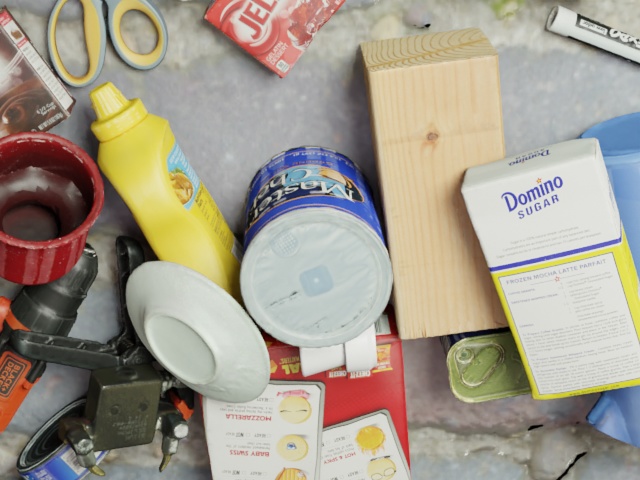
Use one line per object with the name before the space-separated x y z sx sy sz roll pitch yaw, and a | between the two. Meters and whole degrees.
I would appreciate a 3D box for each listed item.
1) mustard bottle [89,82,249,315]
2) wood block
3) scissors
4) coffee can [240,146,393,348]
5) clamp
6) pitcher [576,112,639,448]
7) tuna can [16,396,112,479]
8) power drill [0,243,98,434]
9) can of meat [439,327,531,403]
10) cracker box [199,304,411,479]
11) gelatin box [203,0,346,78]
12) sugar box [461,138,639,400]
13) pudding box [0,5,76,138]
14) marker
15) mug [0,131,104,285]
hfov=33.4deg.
mustard bottle | -0.111 -0.030 0.782 0.058 0.096 0.191 -25 112 10
wood block | 0.088 -0.041 0.789 0.091 0.090 0.206 -7 113 2
scissors | -0.148 -0.203 0.752 0.096 0.016 0.202 8 112 -7
coffee can | -0.005 0.001 0.775 0.103 0.140 0.103 -1 113 -2
clamp | -0.147 0.078 0.843 0.120 0.039 0.171 -46 131 -1
pitcher | 0.272 0.026 0.811 0.145 0.149 0.243 -1 114 35
tuna can | -0.205 0.167 0.868 0.086 0.086 0.033 -35 108 12
power drill | -0.287 0.045 0.828 0.187 0.057 0.184 31 101 -13
can of meat | 0.145 0.078 0.844 0.102 0.084 0.057 -10 113 2
cracker box | -0.010 0.164 0.882 0.164 0.072 0.214 -6 114 0
gelatin box | -0.028 -0.173 0.761 0.073 0.030 0.089 36 107 -15
sugar box | 0.168 0.023 0.735 0.093 0.048 0.176 -13 110 21
pudding box | -0.249 -0.103 0.777 0.113 0.039 0.090 -31 111 11
marker | 0.226 -0.143 0.789 0.121 0.020 0.020 19 111 -10
mug | -0.219 -0.022 0.770 0.117 0.093 0.082 16 150 -10
